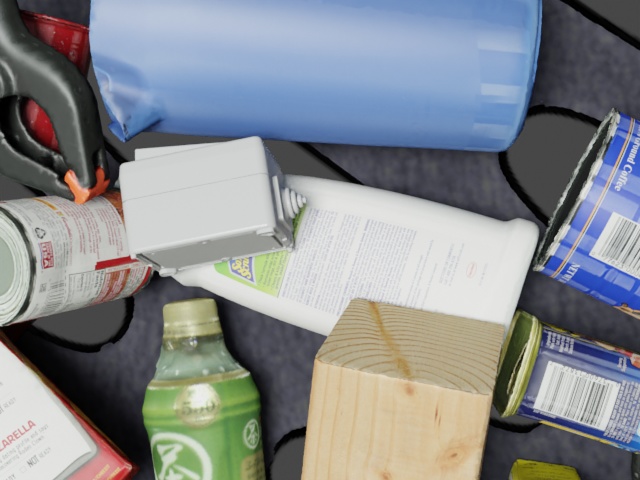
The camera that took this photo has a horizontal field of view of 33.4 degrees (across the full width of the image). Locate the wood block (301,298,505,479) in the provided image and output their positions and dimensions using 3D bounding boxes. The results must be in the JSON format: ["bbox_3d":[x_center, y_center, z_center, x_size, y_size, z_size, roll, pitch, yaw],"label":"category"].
[{"bbox_3d":[0.039,0.149,0.586,0.090,0.090,0.206,10,110,12],"label":"wood block"}]

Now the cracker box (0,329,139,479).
[{"bbox_3d":[-0.234,0.114,0.594,0.214,0.072,0.164,42,77,6],"label":"cracker box"}]

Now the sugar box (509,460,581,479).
[{"bbox_3d":[0.121,0.178,0.567,0.048,0.176,0.093,4,89,6],"label":"sugar box"}]

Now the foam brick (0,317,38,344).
[{"bbox_3d":[-0.223,0.037,0.672,0.078,0.051,0.053,42,92,5],"label":"foam brick"}]

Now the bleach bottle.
[{"bbox_3d":[-0.004,0.001,0.643,0.251,0.068,0.102,18,90,9],"label":"bleach bottle"}]

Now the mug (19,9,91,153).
[{"bbox_3d":[-0.197,-0.100,0.651,0.117,0.093,0.081,12,95,-4],"label":"mug"}]

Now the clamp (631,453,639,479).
[{"bbox_3d":[0.252,0.161,0.623,0.164,0.036,0.210,-14,87,5],"label":"clamp"}]

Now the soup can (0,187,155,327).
[{"bbox_3d":[-0.150,0.008,0.605,0.069,0.102,0.068,5,99,31],"label":"soup can"}]

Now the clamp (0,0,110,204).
[{"bbox_3d":[-0.172,-0.098,0.580,0.171,0.039,0.120,42,122,-2],"label":"clamp"}]

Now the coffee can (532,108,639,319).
[{"bbox_3d":[0.205,0.002,0.598,0.140,0.102,0.103,26,92,6],"label":"coffee can"}]

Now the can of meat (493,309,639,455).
[{"bbox_3d":[0.147,0.081,0.604,0.084,0.102,0.057,18,91,4],"label":"can of meat"}]

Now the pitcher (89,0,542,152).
[{"bbox_3d":[-0.001,-0.125,0.619,0.243,0.145,0.149,6,102,3],"label":"pitcher"}]
